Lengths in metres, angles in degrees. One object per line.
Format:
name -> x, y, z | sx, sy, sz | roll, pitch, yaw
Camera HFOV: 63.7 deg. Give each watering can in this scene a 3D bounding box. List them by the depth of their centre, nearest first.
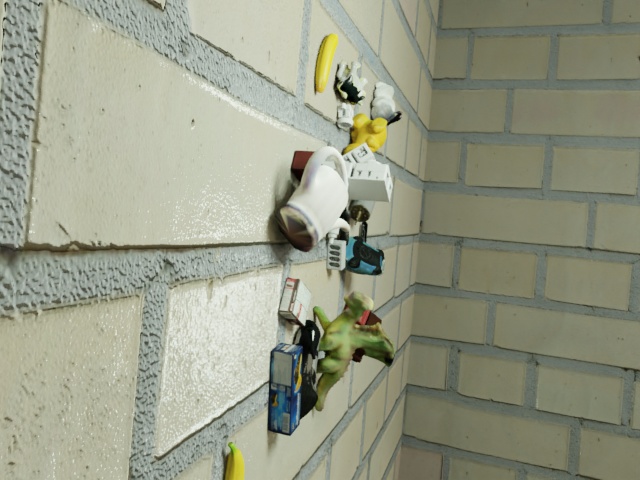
watering can -> 0.004, -0.061, 1.217 | 0.228, 0.105, 0.339 | -53, 152, -26

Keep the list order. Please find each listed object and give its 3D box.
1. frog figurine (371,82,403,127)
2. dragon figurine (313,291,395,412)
frog figurine -> 0.229, -0.502, 1.893 | 0.160, 0.121, 0.138 | 60, 27, 7
dragon figurine -> 0.085, 0.314, 1.425 | 0.124, 0.243, 0.403 | -56, 144, -63
